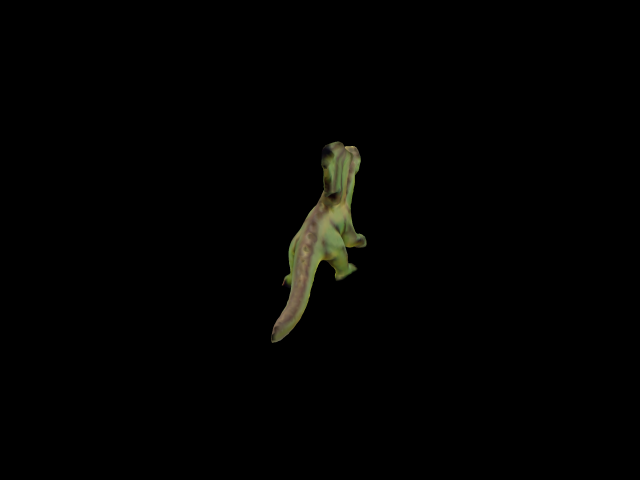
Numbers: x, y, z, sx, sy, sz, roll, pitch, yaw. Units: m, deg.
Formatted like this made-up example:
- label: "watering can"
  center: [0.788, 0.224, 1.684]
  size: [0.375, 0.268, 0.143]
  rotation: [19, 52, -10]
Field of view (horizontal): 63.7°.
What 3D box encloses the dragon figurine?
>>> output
- label: "dragon figurine"
  center: [0.003, -0.043, 0.850]
  size: [0.122, 0.238, 0.418]
  rotation: [7, 29, 14]
